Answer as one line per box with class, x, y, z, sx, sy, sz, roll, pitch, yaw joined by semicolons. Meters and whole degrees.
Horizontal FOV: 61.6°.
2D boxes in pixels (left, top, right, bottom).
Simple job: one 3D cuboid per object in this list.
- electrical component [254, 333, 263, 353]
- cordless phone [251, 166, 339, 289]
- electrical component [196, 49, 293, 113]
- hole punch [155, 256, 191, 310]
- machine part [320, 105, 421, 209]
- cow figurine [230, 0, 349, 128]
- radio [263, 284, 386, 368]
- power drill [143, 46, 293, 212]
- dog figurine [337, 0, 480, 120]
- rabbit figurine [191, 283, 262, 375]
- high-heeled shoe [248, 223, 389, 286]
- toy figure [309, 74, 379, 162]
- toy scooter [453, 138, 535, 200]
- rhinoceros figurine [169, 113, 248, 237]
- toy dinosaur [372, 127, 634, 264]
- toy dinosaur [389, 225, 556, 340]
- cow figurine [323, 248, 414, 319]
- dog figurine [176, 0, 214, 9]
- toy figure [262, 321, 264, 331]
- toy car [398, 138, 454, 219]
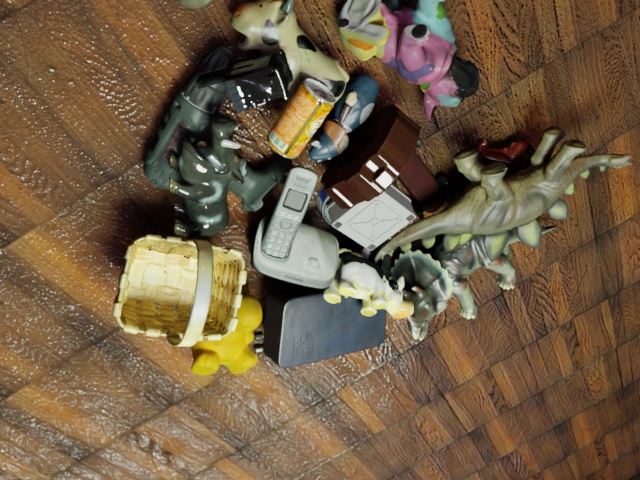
electrical component;-0.092;0.210;1.124;0.094;0.021;0.063;-6;126;-16
cordless phone;-0.022;-0.022;0.864;0.146;0.089;0.184;17;110;-19
electrical component;-0.099;-0.205;0.708;0.119;0.075;0.047;-13;127;11
hole punch;-0.245;0.072;0.928;0.142;0.092;0.115;11;116;-23
machine part;0.075;-0.131;0.840;0.056;0.179;0.179;38;106;-22
cow figurine;-0.041;-0.263;0.761;0.194;0.086;0.127;28;117;-31
radio;0.013;0.143;0.983;0.229;0.073;0.131;-7;106;-31
power drill;-0.139;-0.145;0.813;0.232;0.086;0.207;-46;131;16
dog figurine;0.140;-0.274;0.809;0.108;0.192;0.219;-69;154;-12
rabbit figurine;-0.154;0.147;0.970;0.122;0.162;0.173;13;141;-26
high-heeled shoe;-0.002;-0.003;0.970;0.249;0.086;0.145;-21;122;-7
toy figure;0.036;-0.185;0.838;0.064;0.058;0.154;32;88;-52
toy scooter;0.308;-0.120;0.996;0.135;0.075;0.183;22;109;-37
rhinoceros figurine;-0.159;-0.086;0.764;0.112;0.073;0.190;3;125;-15
toy dinosaur;0.300;-0.060;0.929;0.472;0.105;0.198;-15;124;5
toy dinosaur;0.296;0.034;1.078;0.405;0.131;0.192;-41;124;-11
cow figurine;0.091;0.079;0.940;0.167;0.098;0.068;22;145;-25
dog figurine;-0.091;-0.337;0.639;0.190;0.172;0.121;-38;118;0
toy figure;-0.034;0.140;1.058;0.082;0.089;0.180;44;92;-7
toy car;0.168;-0.117;0.964;0.089;0.053;0.202;-44;132;6
